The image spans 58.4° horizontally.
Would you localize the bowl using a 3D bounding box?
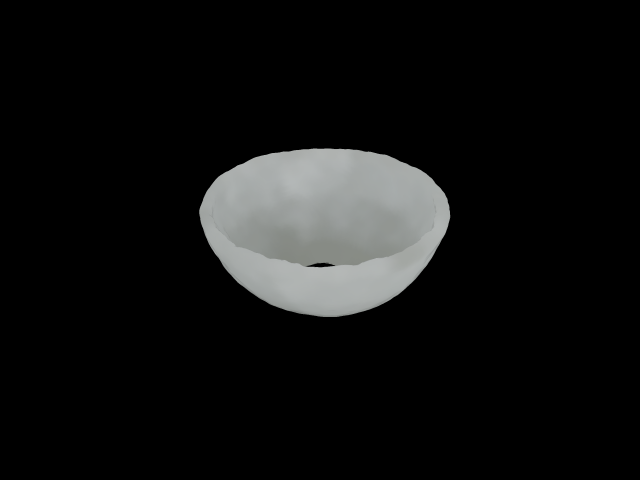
[{"bbox_3d":[0.004,0.001,0.400,0.167,0.075,0.167,0,34,0],"label":"bowl"}]
